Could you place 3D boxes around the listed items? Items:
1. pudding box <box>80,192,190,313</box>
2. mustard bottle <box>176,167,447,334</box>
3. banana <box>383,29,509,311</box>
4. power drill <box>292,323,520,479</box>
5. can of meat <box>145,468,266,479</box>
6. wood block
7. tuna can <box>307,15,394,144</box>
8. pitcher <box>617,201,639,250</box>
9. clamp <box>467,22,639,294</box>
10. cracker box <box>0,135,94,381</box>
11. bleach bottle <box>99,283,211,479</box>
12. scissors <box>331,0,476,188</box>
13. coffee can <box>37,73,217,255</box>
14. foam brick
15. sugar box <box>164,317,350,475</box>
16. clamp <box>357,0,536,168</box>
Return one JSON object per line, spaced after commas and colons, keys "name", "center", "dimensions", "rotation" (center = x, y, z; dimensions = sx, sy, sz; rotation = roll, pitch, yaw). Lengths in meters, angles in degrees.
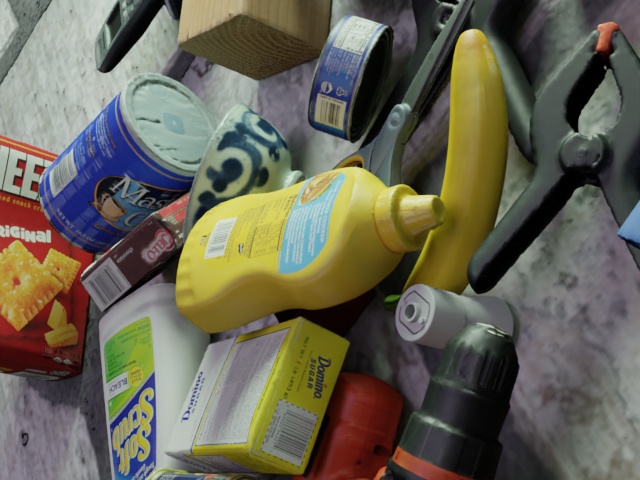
{"name": "pudding box", "center": [-0.135, 0.004, 0.887], "dimensions": [0.114, 0.089, 0.039], "rotation": [-35, 91, 34]}
{"name": "mustard bottle", "center": [-0.004, 0.001, 0.684], "dimensions": [0.192, 0.058, 0.096], "rotation": [-15, 43, 37]}
{"name": "banana", "center": [0.083, -0.027, 0.662], "dimensions": [0.070, 0.037, 0.198], "rotation": [34, 118, 39]}
{"name": "power drill", "center": [0.041, 0.127, 0.607], "dimensions": [0.188, 0.057, 0.184], "rotation": [-171, 102, -78]}
{"name": "can of meat", "center": [-0.058, 0.188, 0.722], "dimensions": [0.084, 0.101, 0.057], "rotation": [-10, 68, 44]}
{"name": "wood block", "center": [-0.047, -0.251, 0.882], "dimensions": [0.091, 0.090, 0.206], "rotation": [-12, 68, 47]}
{"name": "tuna can", "center": [0.022, -0.114, 0.753], "dimensions": [0.034, 0.086, 0.086], "rotation": [20, 91, 11]}
{"name": "pitcher", "center": [0.242, -0.075, 0.471], "dimensions": [0.149, 0.144, 0.243], "rotation": [31, 96, 37]}
{"name": "clamp", "center": [0.145, -0.039, 0.612], "dimensions": [0.120, 0.039, 0.171], "rotation": [-2, 70, 24]}
{"name": "cracker box", "center": [-0.298, 0.015, 1.010], "dimensions": [0.072, 0.163, 0.213], "rotation": [-15, 66, 43]}
{"name": "bleach bottle", "center": [-0.120, 0.167, 0.832], "dimensions": [0.103, 0.068, 0.251], "rotation": [-30, 58, 36]}
{"name": "scissors", "center": [0.057, -0.061, 0.704], "dimensions": [0.202, 0.016, 0.096], "rotation": [-50, 45, 32]}
{"name": "coffee can", "center": [-0.168, -0.065, 0.939], "dimensions": [0.141, 0.102, 0.103], "rotation": [-37, 51, 34]}
{"name": "foam brick", "center": [-0.008, 0.029, 0.762], "dimensions": [0.053, 0.051, 0.078], "rotation": [-54, 43, 19]}
{"name": "sugar box", "center": [-0.047, 0.111, 0.732], "dimensions": [0.176, 0.048, 0.093], "rotation": [-27, 39, 65]}
{"name": "clamp", "center": [0.089, -0.138, 0.725], "dimensions": [0.165, 0.036, 0.210], "rotation": [-9, 73, 46]}
